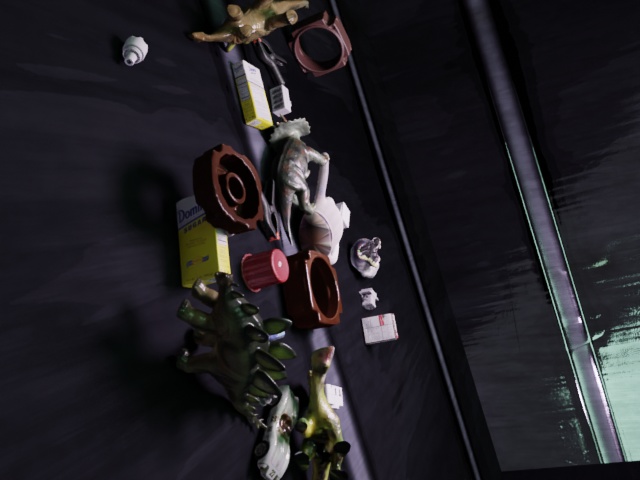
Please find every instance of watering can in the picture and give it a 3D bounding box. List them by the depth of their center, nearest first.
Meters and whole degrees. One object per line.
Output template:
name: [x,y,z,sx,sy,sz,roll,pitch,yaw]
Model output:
watering can: [0.005,-0.078,1.559,0.227,0.104,0.343,-45,129,-65]

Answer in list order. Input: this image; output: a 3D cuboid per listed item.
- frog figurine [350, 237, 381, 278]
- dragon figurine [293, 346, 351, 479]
frog figurine: [0.162,0.074,1.892,0.156,0.123,0.140,108,-28,-60]
dragon figurine: [0.000,0.428,1.200,0.247,0.122,0.402,-92,-174,-64]
